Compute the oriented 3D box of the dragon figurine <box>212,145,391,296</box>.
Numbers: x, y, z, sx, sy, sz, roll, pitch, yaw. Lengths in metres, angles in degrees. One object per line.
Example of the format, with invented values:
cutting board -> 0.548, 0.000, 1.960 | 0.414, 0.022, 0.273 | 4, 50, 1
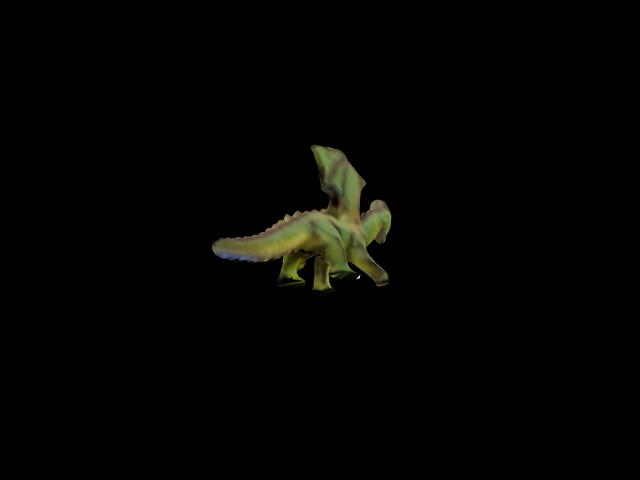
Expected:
dragon figurine -> 0.003, -0.043, 0.850 | 0.121, 0.247, 0.407 | -17, -26, 38
